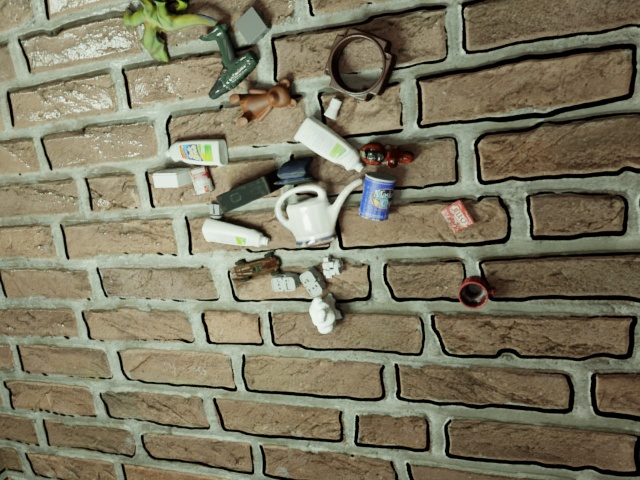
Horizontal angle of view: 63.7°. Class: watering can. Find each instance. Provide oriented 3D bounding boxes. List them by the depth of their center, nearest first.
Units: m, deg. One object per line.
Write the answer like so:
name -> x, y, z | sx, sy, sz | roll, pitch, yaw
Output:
watering can -> 0.005, -0.090, 1.792 | 0.346, 0.105, 0.222 | -10, 101, 23

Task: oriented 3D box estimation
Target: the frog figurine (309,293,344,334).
frog figurine -> 0.009, 0.274, 1.850 | 0.122, 0.161, 0.136 | -2, 103, 22

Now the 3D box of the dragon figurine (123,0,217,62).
dragon figurine -> -0.559, -0.762, 1.861 | 0.412, 0.124, 0.237 | 31, 130, 13
